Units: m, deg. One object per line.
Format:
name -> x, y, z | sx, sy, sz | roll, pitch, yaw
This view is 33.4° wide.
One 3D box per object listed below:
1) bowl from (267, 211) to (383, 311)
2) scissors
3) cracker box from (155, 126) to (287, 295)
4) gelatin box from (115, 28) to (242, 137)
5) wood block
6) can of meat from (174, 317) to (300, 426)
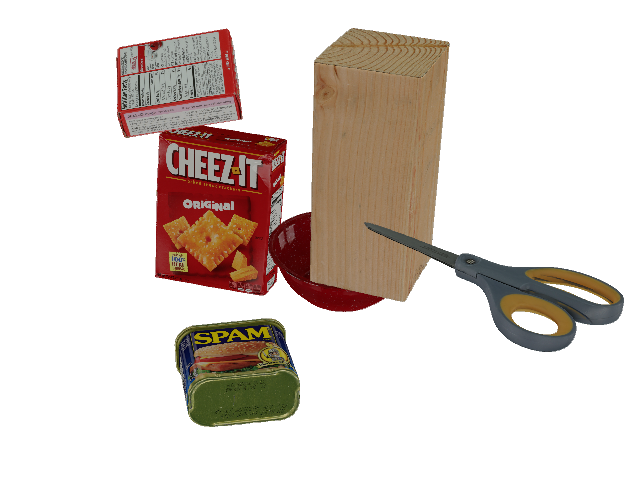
bowl -> 0.022, 0.029, 1.158 | 0.162, 0.055, 0.162 | 3, 32, -2
scissors -> 0.102, 0.030, 0.731 | 0.202, 0.016, 0.096 | 14, 33, 24
cracker box -> -0.139, -0.041, 1.462 | 0.164, 0.214, 0.072 | 10, 24, 12
gelatin box -> -0.106, -0.116, 0.790 | 0.089, 0.073, 0.030 | -10, -39, 0
wood block -> 0.048, -0.064, 0.910 | 0.091, 0.206, 0.090 | 12, 32, 18
can of meat -> -0.073, 0.116, 0.936 | 0.102, 0.057, 0.084 | -5, 27, -11
